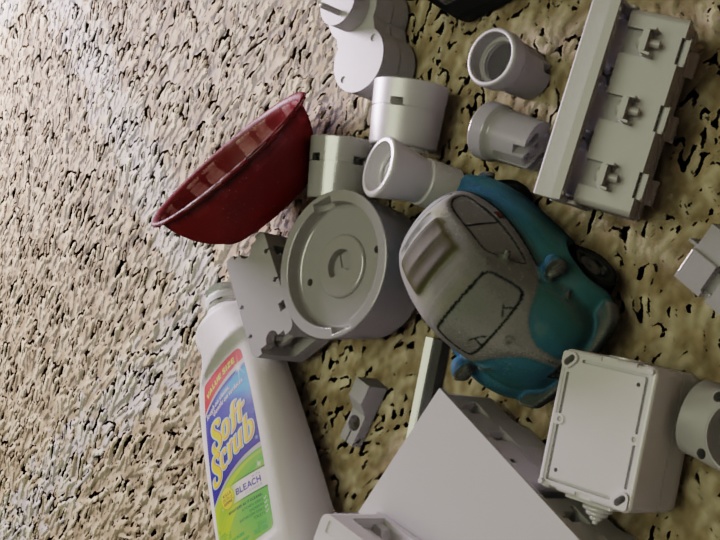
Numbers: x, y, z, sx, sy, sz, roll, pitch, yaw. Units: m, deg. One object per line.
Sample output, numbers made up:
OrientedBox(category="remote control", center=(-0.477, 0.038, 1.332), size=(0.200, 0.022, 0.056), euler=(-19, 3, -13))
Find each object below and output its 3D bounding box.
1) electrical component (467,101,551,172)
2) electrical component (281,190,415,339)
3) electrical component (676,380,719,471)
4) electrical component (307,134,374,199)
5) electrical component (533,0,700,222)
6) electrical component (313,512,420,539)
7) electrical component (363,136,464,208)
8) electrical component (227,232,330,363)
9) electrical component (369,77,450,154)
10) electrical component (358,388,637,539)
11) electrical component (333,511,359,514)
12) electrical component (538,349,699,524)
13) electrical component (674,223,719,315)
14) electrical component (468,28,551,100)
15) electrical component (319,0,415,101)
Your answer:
OrientedBox(category="electrical component", center=(0.102, -0.089, 0.722), size=(0.046, 0.040, 0.040), euler=(26, 100, 39))
OrientedBox(category="electrical component", center=(0.000, 0.000, 0.787), size=(0.108, 0.060, 0.108), euler=(-11, 74, 43))
OrientedBox(category="electrical component", center=(0.218, 0.073, 0.570), size=(0.077, 0.044, 0.079), euler=(19, 94, 45))
OrientedBox(category="electrical component", center=(-0.013, -0.076, 0.822), size=(0.055, 0.055, 0.047), euler=(8, 91, 45))
OrientedBox(category="electrical component", center=(0.157, -0.094, 0.649), size=(0.063, 0.079, 0.121), euler=(19, 95, 23))
OrientedBox(category="electrical component", center=(0.026, 0.216, 0.627), size=(0.150, 0.062, 0.089), euler=(26, 99, 44))
OrientedBox(category="electrical component", center=(0.040, -0.063, 0.757), size=(0.044, 0.065, 0.044), euler=(-41, 40, 48))
OrientedBox(category="electrical component", center=(-0.059, 0.022, 0.844), size=(0.050, 0.056, 0.089), euler=(-39, 57, 32))
OrientedBox(category="electrical component", center=(0.034, -0.112, 0.782), size=(0.055, 0.055, 0.047), euler=(10, 92, 45))
OrientedBox(category="electrical component", center=(0.095, 0.174, 0.659), size=(0.186, 0.060, 0.105), euler=(47, 114, 40))
OrientedBox(category="electrical component", center=(0.001, 0.222, 0.740), size=(0.061, 0.062, 0.096), euler=(40, 110, 41))
OrientedBox(category="electrical component", center=(0.150, 0.099, 0.619), size=(0.062, 0.061, 0.096), euler=(11, 89, 45))
OrientedBox(category="electrical component", center=(0.213, -0.005, 0.591), size=(0.066, 0.048, 0.055), euler=(49, 123, 38))
OrientedBox(category="electrical component", center=(0.102, -0.137, 0.726), size=(0.040, 0.046, 0.040), euler=(-11, 74, 43))
OrientedBox(category="electrical component", center=(-0.005, -0.200, 0.824), size=(0.052, 0.074, 0.138), euler=(-21, 67, 40))
